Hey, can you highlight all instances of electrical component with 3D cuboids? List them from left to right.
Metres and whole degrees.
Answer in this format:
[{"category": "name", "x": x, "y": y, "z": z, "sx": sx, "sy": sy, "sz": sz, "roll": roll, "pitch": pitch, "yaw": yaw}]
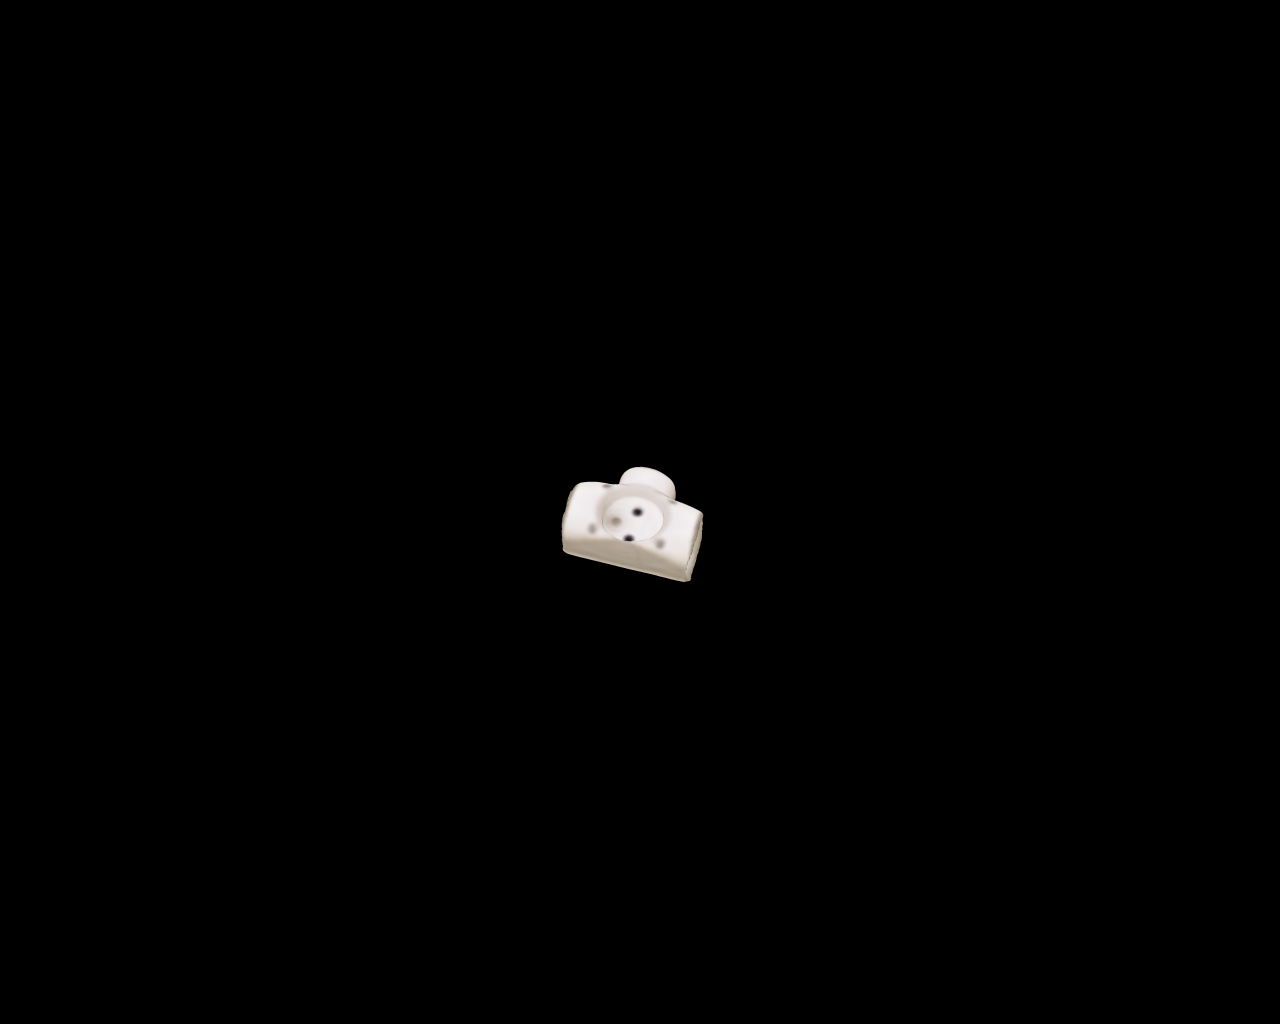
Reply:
[{"category": "electrical component", "x": 0.001, "y": -0.003, "z": 0.650, "sx": 0.077, "sy": 0.079, "sz": 0.044, "roll": 14, "pitch": -32, "yaw": 9}]
